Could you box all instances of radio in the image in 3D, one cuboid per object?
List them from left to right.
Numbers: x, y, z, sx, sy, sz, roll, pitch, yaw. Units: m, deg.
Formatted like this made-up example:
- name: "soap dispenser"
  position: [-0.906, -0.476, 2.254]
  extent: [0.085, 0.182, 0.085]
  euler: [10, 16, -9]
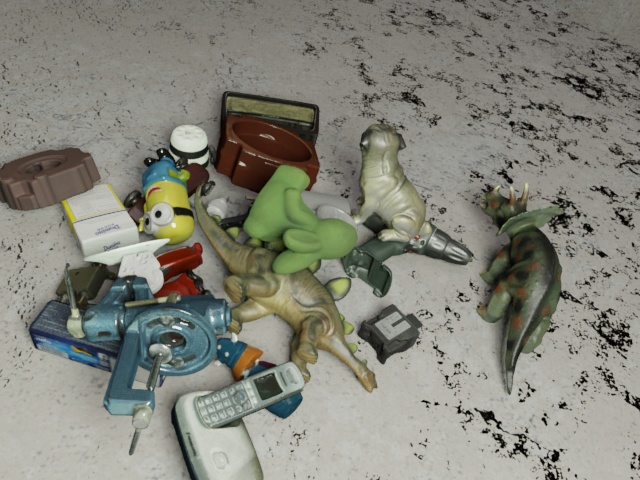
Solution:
- name: "radio"
  position: [-0.118, -0.268, 1.249]
  extent: [0.230, 0.073, 0.131]
  euler: [5, 45, -8]

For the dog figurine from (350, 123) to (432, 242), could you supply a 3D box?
- name: "dog figurine"
  position: [0.141, -0.104, 0.974]
  extent: [0.172, 0.190, 0.121]
  euler: [14, 39, 0]

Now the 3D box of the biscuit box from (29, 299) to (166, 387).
- name: "biscuit box"
  position: [-0.317, 0.151, 0.793]
  extent: [0.203, 0.059, 0.063]
  euler: [17, 45, 2]

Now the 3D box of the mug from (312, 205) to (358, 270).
- name: "mug"
  position: [-0.002, -0.003, 0.983]
  extent: [0.109, 0.107, 0.081]
  euler: [25, 29, -8]

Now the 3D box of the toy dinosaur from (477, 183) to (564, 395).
- name: "toy dinosaur"
  position: [0.374, 0.062, 0.967]
  extent: [0.131, 0.192, 0.405]
  euler: [11, 43, -1]

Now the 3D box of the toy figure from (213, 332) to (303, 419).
- name: "toy figure"
  position: [-0.096, 0.200, 0.801]
  extent: [0.155, 0.057, 0.064]
  euler: [38, 71, 19]

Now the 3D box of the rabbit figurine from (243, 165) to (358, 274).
- name: "rabbit figurine"
  position: [-0.024, -0.023, 0.863]
  extent: [0.170, 0.121, 0.159]
  euler: [25, 41, 10]

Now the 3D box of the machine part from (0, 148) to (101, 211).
- name: "machine part"
  position: [-0.497, -0.116, 0.976]
  extent: [0.179, 0.056, 0.179]
  euler: [-5, 29, 3]

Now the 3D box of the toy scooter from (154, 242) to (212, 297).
- name: "toy scooter"
  position: [-0.233, 0.069, 0.874]
  extent: [0.135, 0.075, 0.184]
  euler: [-32, 53, -16]

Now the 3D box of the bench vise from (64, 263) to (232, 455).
- name: "bench vise"
  position: [-0.231, 0.137, 0.691]
  extent: [0.224, 0.128, 0.241]
  euler: [7, 33, -10]

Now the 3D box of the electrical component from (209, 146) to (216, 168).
- name: "electrical component"
  position: [-0.208, -0.176, 1.172]
  extent: [0.063, 0.021, 0.094]
  euler: [-11, 51, -23]

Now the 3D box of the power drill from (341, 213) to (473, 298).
- name: "power drill"
  position: [0.157, 0.020, 1.031]
  extent: [0.232, 0.085, 0.207]
  euler: [34, 51, 21]

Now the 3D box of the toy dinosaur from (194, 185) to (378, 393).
- name: "toy dinosaur"
  position: [-0.076, 0.075, 0.897]
  extent: [0.471, 0.105, 0.198]
  euler: [41, 42, 9]

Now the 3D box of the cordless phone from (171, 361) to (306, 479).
- name: "cordless phone"
  position: [-0.090, 0.249, 0.710]
  extent: [0.184, 0.088, 0.147]
  euler: [-21, 53, -17]

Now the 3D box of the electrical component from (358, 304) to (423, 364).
- name: "electrical component"
  position: [0.132, 0.152, 0.916]
  extent: [0.119, 0.047, 0.075]
  euler: [-21, 55, -29]

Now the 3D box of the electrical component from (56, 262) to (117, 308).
- name: "electrical component"
  position: [-0.375, 0.078, 0.865]
  extent: [0.078, 0.045, 0.102]
  euler: [-13, 41, 12]

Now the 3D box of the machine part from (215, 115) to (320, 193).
- name: "machine part"
  position: [-0.110, -0.170, 1.108]
  extent: [0.201, 0.087, 0.202]
  euler: [15, 31, -18]

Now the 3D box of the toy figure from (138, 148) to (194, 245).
- name: "toy figure"
  position: [-0.270, -0.076, 0.958]
  extent: [0.089, 0.082, 0.180]
  euler: [10, 50, -32]

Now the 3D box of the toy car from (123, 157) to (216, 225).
- name: "toy car"
  position: [-0.290, -0.086, 1.040]
  extent: [0.089, 0.053, 0.202]
  euler: [41, 49, -2]

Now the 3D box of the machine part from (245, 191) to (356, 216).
- name: "machine part"
  position: [-0.029, -0.057, 1.034]
  extent: [0.243, 0.079, 0.079]
  euler: [7, 42, -31]
